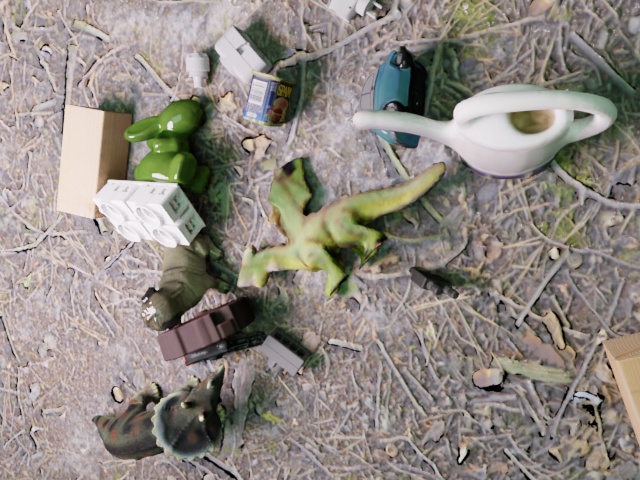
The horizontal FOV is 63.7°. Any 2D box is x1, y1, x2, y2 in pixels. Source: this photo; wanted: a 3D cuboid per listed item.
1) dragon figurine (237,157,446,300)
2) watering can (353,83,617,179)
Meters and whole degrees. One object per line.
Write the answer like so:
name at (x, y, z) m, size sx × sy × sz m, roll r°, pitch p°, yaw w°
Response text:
dragon figurine at (0.003, -0.046, 0.906) m, size 0.245 × 0.122 × 0.406 m, roll 45°, pitch 104°, yaw 14°
watering can at (0.238, -0.162, 0.766) m, size 0.347 × 0.222 × 0.105 m, roll 0°, pitch 80°, yaw 17°
